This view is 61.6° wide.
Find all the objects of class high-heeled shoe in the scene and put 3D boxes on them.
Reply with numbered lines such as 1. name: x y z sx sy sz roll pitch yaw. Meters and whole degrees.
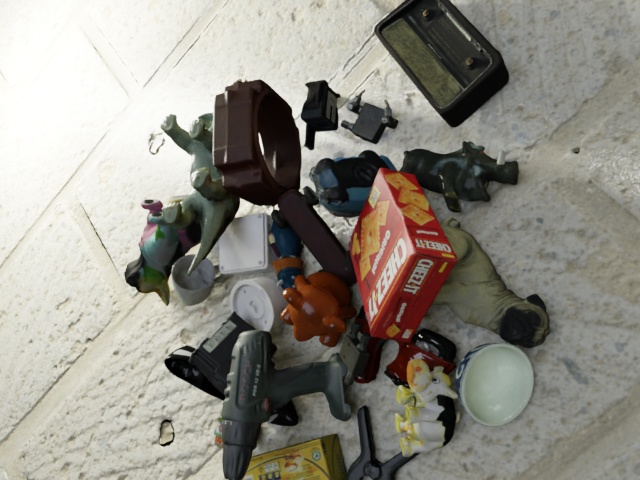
1. high-heeled shoe: -0.160 0.260 0.959 0.249 0.145 0.086 24 93 31

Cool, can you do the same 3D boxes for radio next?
1. radio: 0.207 -0.318 0.920 0.131 0.073 0.230 -38 65 17

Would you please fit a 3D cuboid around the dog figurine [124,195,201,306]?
1. dog figurine: -0.305 0.023 1.113 0.109 0.191 0.219 41 131 45

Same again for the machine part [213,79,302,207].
1. machine part: -0.108 -0.173 0.985 0.087 0.201 0.201 -6 77 23

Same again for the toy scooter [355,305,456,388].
1. toy scooter: 0.121 0.190 0.864 0.184 0.075 0.135 26 93 33

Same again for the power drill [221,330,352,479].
1. power drill: -0.057 0.263 0.875 0.207 0.086 0.232 1 73 -15

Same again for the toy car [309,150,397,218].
1. toy car: 0.056 -0.084 0.932 0.102 0.162 0.109 112 141 -52

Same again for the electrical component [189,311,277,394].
1. electrical component: -0.143 0.211 0.942 0.134 0.115 0.058 40 144 9

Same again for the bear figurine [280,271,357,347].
1. bear figurine: -0.008 0.122 0.858 0.120 0.196 0.132 28 105 3

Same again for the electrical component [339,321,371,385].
1. electrical component: 0.054 0.183 0.865 0.063 0.021 0.094 46 122 60

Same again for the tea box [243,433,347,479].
1. tea box: -0.044 0.399 0.913 0.170 0.068 0.098 -22 71 22

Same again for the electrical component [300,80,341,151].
1. electrical component: -0.001 -0.232 1.014 0.048 0.074 0.119 0 76 29

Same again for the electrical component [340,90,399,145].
1. electrical component: 0.090 -0.222 0.980 0.102 0.045 0.078 37 97 29

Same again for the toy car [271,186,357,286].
1. toy car: -0.002 -0.003 0.959 0.089 0.053 0.202 -38 92 15

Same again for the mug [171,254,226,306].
1. mug: -0.244 0.083 1.071 0.081 0.109 0.107 57 150 18

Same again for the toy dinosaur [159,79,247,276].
1. toy dinosaur: -0.200 -0.112 1.019 0.131 0.192 0.404 -10 71 29

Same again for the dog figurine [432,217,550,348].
1. dog figurine: 0.255 0.062 0.814 0.191 0.121 0.172 11 93 17

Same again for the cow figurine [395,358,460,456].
1. cow figurine: 0.164 0.241 0.785 0.098 0.167 0.068 -3 35 -6

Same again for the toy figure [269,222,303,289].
1. toy figure: -0.059 0.028 1.000 0.064 0.057 0.154 -6 73 4

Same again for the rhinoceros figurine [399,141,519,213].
1. rhinoceros figurine: 0.223 -0.107 0.876 0.191 0.073 0.112 11 75 31
